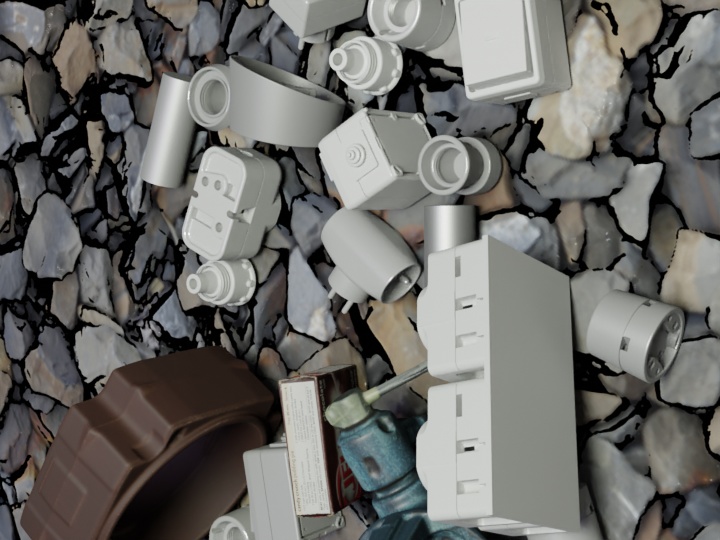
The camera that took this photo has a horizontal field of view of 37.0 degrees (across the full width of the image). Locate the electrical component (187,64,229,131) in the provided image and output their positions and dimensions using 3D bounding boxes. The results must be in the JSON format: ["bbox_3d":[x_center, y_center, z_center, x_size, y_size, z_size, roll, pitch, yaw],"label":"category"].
[{"bbox_3d":[-0.114,-0.151,0.948,0.078,0.057,0.058,26,108,32],"label":"electrical component"}]

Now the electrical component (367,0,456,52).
[{"bbox_3d":[0.039,-0.200,0.838,0.055,0.047,0.055,3,95,36],"label":"electrical component"}]

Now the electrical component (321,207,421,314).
[{"bbox_3d":[0.000,0.000,0.884,0.077,0.044,0.079,46,118,25],"label":"electrical component"}]

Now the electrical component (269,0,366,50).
[{"bbox_3d":[-0.036,-0.213,0.887,0.047,0.066,0.076,49,148,23],"label":"electrical component"}]

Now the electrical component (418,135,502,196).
[{"bbox_3d":[0.077,-0.079,0.815,0.045,0.055,0.045,3,95,36],"label":"electrical component"}]

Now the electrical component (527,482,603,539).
[{"bbox_3d":[0.147,0.187,0.785,0.055,0.055,0.047,-24,83,35],"label":"electrical component"}]

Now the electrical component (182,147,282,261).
[{"bbox_3d":[-0.110,-0.058,0.950,0.054,0.059,0.095,30,110,31],"label":"electrical component"}]

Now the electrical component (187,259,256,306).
[{"bbox_3d":[-0.128,0.010,0.967,0.048,0.062,0.048,3,96,36],"label":"electrical component"}]

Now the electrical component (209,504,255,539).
[{"bbox_3d":[-0.103,0.242,0.976,0.055,0.047,0.055,3,95,36],"label":"electrical component"}]

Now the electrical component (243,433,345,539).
[{"bbox_3d":[-0.061,0.184,0.932,0.061,0.062,0.096,-10,87,36],"label":"electrical component"}]

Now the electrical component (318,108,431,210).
[{"bbox_3d":[0.013,-0.083,0.836,0.061,0.096,0.061,-33,74,33],"label":"electrical component"}]

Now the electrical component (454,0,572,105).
[{"bbox_3d":[0.108,-0.173,0.781,0.062,0.061,0.096,-8,89,36],"label":"electrical component"}]

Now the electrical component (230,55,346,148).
[{"bbox_3d":[-0.061,-0.137,0.886,0.099,0.099,0.064,21,112,33],"label":"electrical component"}]

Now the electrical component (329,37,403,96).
[{"bbox_3d":[0.001,-0.165,0.860,0.048,0.062,0.048,3,96,36],"label":"electrical component"}]

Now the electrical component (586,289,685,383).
[{"bbox_3d":[0.190,0.044,0.743,0.047,0.055,0.055,23,107,37],"label":"electrical component"}]

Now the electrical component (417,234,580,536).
[{"bbox_3d":[0.096,0.084,0.748,0.060,0.105,0.186,-16,64,39],"label":"electrical component"}]
